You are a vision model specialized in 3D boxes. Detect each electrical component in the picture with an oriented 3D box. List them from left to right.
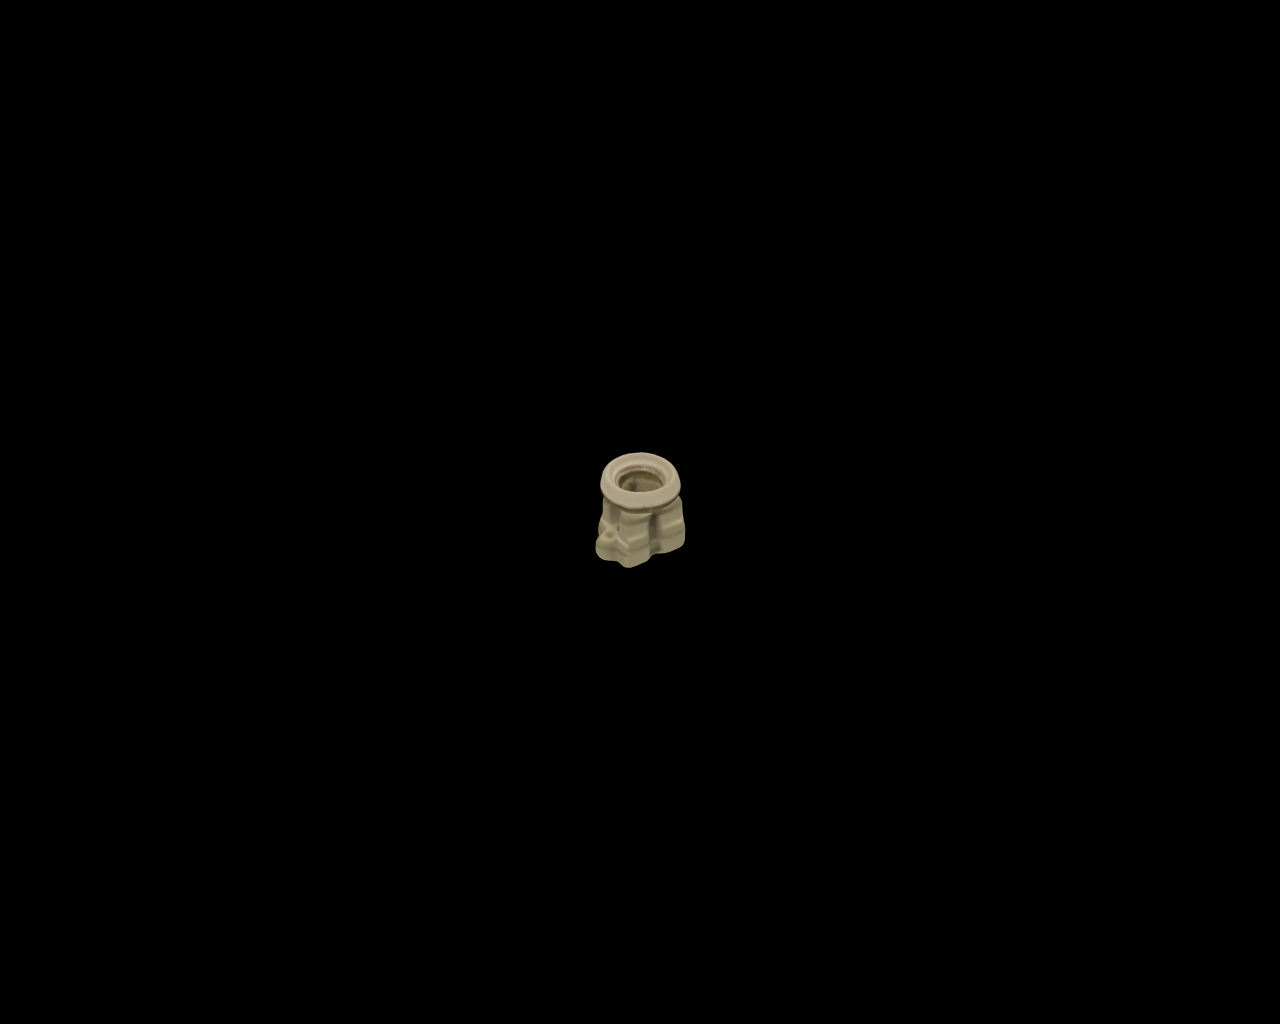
[{"bbox_3d":[0.001,-0.003,0.650,0.066,0.055,0.048,-22,45,-23],"label":"electrical component"}]
